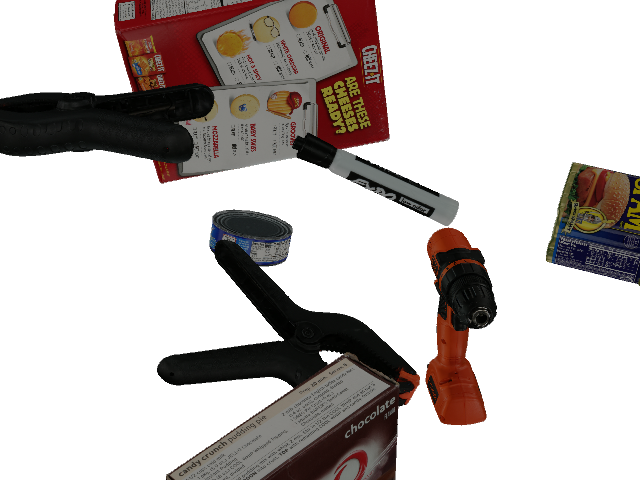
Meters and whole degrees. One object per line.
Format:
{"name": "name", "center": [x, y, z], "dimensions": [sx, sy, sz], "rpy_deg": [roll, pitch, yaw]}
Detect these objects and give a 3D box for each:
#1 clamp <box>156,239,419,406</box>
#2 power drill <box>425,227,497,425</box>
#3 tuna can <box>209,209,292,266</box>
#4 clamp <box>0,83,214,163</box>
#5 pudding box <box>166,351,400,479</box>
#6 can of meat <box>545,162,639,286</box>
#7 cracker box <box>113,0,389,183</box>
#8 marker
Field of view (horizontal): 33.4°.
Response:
{"name": "clamp", "center": [-0.023, 0.092, 0.877], "dimensions": [0.210, 0.036, 0.164], "rpy_deg": [26, 42, 4]}
{"name": "power drill", "center": [0.150, 0.100, 1.140], "dimensions": [0.057, 0.188, 0.184], "rpy_deg": [-1, 24, -3]}
{"name": "tuna can", "center": [-0.074, -0.003, 1.127], "dimensions": [0.086, 0.034, 0.086], "rpy_deg": [9, 18, -3]}
{"name": "clamp", "center": [-0.154, -0.083, 0.724], "dimensions": [0.171, 0.039, 0.120], "rpy_deg": [5, 18, 9]}
{"name": "pudding box", "center": [-0.014, 0.116, 0.487], "dimensions": [0.039, 0.090, 0.113], "rpy_deg": [30, 47, 34]}
{"name": "can of meat", "center": [0.240, -0.015, 0.890], "dimensions": [0.084, 0.057, 0.102], "rpy_deg": [14, 45, 16]}
{"name": "cracker box", "center": [-0.056, -0.149, 0.931], "dimensions": [0.213, 0.164, 0.072], "rpy_deg": [-12, 42, -1]}
{"name": "marker", "center": [0.037, -0.042, 0.725], "dimensions": [0.121, 0.020, 0.020], "rpy_deg": [24, -4, -10]}
